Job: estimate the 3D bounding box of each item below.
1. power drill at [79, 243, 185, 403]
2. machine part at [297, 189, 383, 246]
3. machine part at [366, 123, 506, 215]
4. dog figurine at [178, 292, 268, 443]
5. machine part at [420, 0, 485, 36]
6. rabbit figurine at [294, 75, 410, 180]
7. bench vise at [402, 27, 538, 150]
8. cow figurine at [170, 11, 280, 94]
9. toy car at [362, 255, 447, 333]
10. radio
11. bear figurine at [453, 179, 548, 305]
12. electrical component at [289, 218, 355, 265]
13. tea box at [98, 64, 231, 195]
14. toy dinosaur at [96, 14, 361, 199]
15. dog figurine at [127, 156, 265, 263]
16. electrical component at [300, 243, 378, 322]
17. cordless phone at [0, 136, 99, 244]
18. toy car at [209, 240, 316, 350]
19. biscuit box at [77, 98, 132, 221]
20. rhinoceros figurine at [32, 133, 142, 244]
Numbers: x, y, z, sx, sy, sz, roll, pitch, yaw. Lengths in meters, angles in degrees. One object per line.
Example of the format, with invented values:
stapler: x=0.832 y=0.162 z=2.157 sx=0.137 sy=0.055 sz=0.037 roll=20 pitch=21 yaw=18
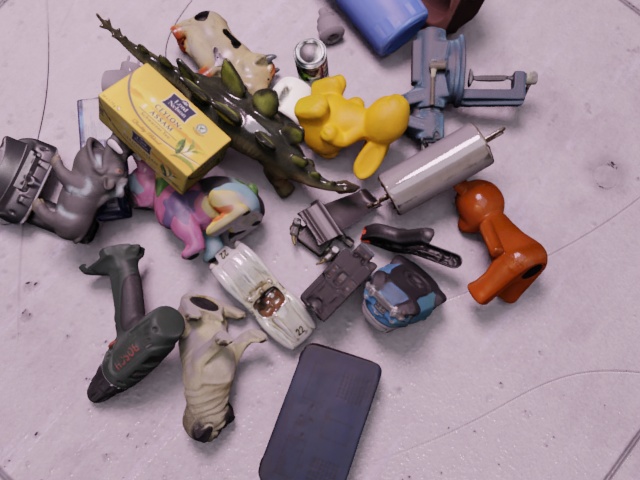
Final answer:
power drill: x=-0.313 y=0.123 z=0.833 sx=0.232 sy=0.086 sz=0.207 roll=-32 pitch=62 yaw=31
machine part: x=0.035 y=-0.045 z=0.890 sx=0.139 sy=0.039 sz=0.084 roll=-25 pitch=67 yaw=-25
machine part: x=0.182 y=-0.111 z=0.854 sx=0.243 sy=0.079 sz=0.079 roll=-31 pitch=82 yaw=9
dog figurine: x=-0.191 y=0.198 z=0.846 sx=0.173 sy=0.121 sz=0.190 roll=38 pitch=108 yaw=46
machine part: x=0.196 y=-0.466 z=0.904 sx=0.087 sy=0.201 sz=0.201 roll=-33 pitch=82 yaw=-10
rabbit figurine: x=0.062 y=-0.182 z=0.871 sx=0.173 sy=0.122 sz=0.162 roll=-2 pitch=119 yaw=23
bench vise: x=0.243 y=-0.249 z=0.910 sx=0.241 sy=0.128 sz=0.223 roll=1 pitch=79 yaw=6
cow figurine: x=-0.156 y=-0.314 z=0.935 sx=0.127 sy=0.085 sz=0.195 roll=-36 pitch=81 yaw=-2
toy car: x=0.120 y=0.098 z=0.850 sx=0.109 sy=0.161 sz=0.103 roll=43 pitch=121 yaw=17
radio: x=0.000 y=0.282 z=0.839 sx=0.131 sy=0.073 sz=0.229 roll=20 pitch=79 yaw=3
bear figurine: x=0.273 y=-0.007 z=0.883 sx=0.132 sy=0.120 sz=0.196 roll=-56 pitch=51 yaw=31
electrical component: x=-0.002 y=-0.004 z=0.900 sx=0.102 sy=0.045 sz=0.078 roll=43 pitch=84 yaw=6
tea box: x=-0.228 y=-0.162 z=0.788 sx=0.169 sy=0.068 sz=0.098 roll=41 pitch=60 yaw=-2
toy dinosaur: x=-0.141 y=-0.199 z=0.853 sx=0.471 sy=0.198 sz=0.105 roll=29 pitch=73 yaw=2
dog figurine: x=-0.215 y=-0.080 z=0.873 sx=0.191 sy=0.108 sz=0.219 roll=-39 pitch=79 yaw=14
electrical component: x=0.032 y=0.065 z=0.854 sx=0.058 sy=0.115 sz=0.134 roll=44 pitch=83 yaw=4
cordless phone: x=-0.450 y=-0.082 z=0.900 sx=0.184 sy=0.089 sz=0.146 roll=23 pitch=79 yaw=-9
toy car: x=-0.092 y=0.089 z=0.865 sx=0.073 sy=0.056 sz=0.201 roll=-43 pitch=96 yaw=-8
biscuit box: x=-0.363 y=-0.135 z=0.908 sx=0.059 sy=0.063 sz=0.202 roll=-7 pitch=81 yaw=-2
rhinoceros figurine: x=-0.351 y=-0.087 z=0.822 sx=0.112 sy=0.073 sz=0.190 roll=32 pitch=91 yaw=16
